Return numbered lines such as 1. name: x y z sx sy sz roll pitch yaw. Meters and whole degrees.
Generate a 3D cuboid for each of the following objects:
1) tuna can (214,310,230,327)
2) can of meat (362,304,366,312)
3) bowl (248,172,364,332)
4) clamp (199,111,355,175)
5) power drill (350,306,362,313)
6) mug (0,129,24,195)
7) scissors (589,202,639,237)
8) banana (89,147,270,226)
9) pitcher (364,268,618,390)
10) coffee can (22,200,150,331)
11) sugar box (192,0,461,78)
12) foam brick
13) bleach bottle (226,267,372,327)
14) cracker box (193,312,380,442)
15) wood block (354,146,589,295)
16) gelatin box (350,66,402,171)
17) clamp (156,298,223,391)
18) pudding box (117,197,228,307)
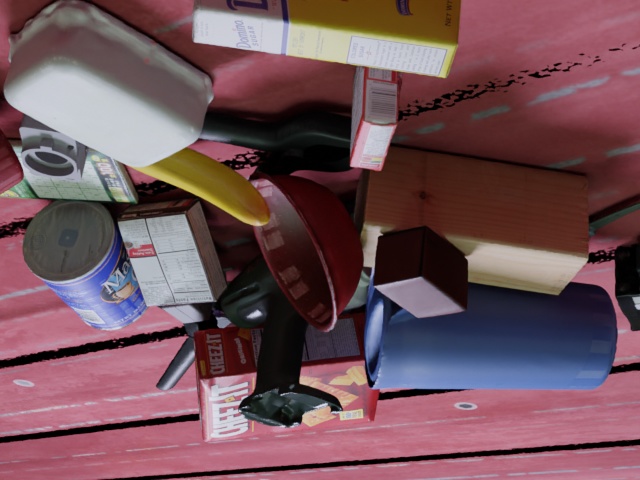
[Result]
1. tuna can: -0.110 0.102 1.383 0.086 0.033 0.086 6 154 3
2. can of meat: 0.109 0.073 1.244 0.102 0.057 0.084 15 155 -17
3. bowl: -0.006 0.001 0.988 0.055 0.162 0.162 -26 162 -19
4. clamp: -0.021 -0.081 0.980 0.172 0.039 0.120 3 161 22
5. power drill: 0.053 0.131 1.380 0.188 0.057 0.184 -22 139 40
6. mug: -0.328 -0.077 0.971 0.093 0.081 0.117 42 156 32
7. scissors: 0.275 -0.002 1.094 0.202 0.016 0.096 -17 147 40
8. banana: -0.121 -0.058 0.995 0.198 0.069 0.037 22 118 19
9. pitcher: 0.166 0.094 1.088 0.242 0.149 0.145 5 110 -6
10. coffee can: -0.253 0.028 1.187 0.103 0.103 0.140 0 154 13
11. sugar box: 0.006 -0.170 0.726 0.176 0.093 0.048 8 154 -4
12. foam brick: 0.091 0.029 0.953 0.051 0.053 0.078 -14 145 35
13. bleach bottle: -0.019 0.095 1.276 0.102 0.068 0.251 28 134 -30
14. cracker box: -0.037 0.164 1.250 0.213 0.072 0.164 -6 145 -8
15. wood block: 0.139 -0.019 1.007 0.206 0.091 0.090 9 153 -4
16. gelatin box: 0.044 -0.111 0.842 0.030 0.089 0.073 6 155 -5
17. clamp: -0.145 0.110 1.285 0.210 0.036 0.164 -2 111 31
18. pudding box: -0.159 0.015 1.147 0.090 0.039 0.113 -5 117 22
